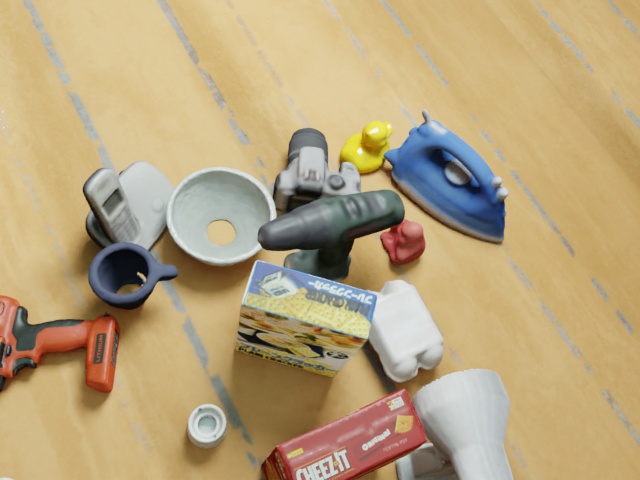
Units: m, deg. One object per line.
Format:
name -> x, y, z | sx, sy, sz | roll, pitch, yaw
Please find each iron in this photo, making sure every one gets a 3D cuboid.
iron -> 0.242, -0.110, 0.983 | 0.258, 0.141, 0.119 | 41, 64, 9

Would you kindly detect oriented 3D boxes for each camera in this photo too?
camera -> -0.003, -0.121, 0.960 | 0.143, 0.100, 0.137 | 5, 64, -9

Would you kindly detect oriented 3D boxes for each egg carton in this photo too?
egg carton -> 0.121, 0.137, 0.880 | 0.107, 0.069, 0.150 | -21, 71, -20

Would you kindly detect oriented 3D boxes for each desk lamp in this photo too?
desk lamp -> 0.180, 0.288, 0.740 | 0.118, 0.213, 0.203 | -3, 65, -12

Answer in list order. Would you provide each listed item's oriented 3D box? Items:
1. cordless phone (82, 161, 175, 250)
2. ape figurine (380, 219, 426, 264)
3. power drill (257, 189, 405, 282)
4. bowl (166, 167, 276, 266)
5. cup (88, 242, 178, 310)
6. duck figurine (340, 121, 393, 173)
cordless phone -> -0.276, -0.064, 0.829 | 0.094, 0.185, 0.148 | 26, 63, 2
ape figurine -> 0.142, -0.003, 0.939 | 0.076, 0.092, 0.078 | 21, 63, -1
power drill -> 0.008, 0.003, 0.843 | 0.230, 0.208, 0.075 | -21, 70, -20
bowl -> -0.154, -0.026, 0.898 | 0.167, 0.074, 0.167 | 5, 64, -9
cup -> -0.263, 0.061, 0.823 | 0.118, 0.095, 0.091 | -4, 66, -13
duck figurine -> 0.087, -0.172, 1.011 | 0.105, 0.086, 0.077 | -34, 75, -24
